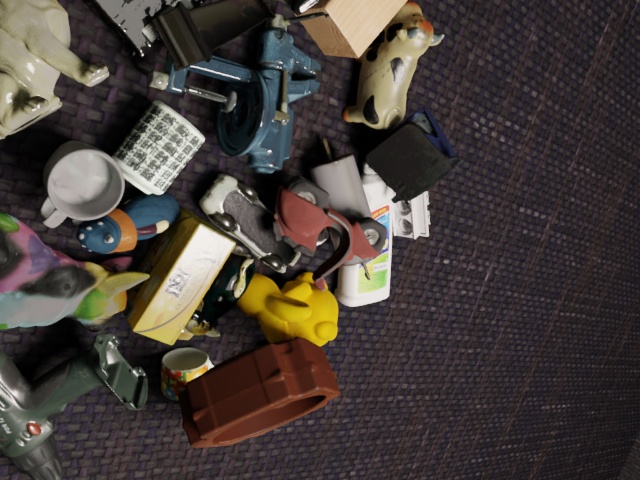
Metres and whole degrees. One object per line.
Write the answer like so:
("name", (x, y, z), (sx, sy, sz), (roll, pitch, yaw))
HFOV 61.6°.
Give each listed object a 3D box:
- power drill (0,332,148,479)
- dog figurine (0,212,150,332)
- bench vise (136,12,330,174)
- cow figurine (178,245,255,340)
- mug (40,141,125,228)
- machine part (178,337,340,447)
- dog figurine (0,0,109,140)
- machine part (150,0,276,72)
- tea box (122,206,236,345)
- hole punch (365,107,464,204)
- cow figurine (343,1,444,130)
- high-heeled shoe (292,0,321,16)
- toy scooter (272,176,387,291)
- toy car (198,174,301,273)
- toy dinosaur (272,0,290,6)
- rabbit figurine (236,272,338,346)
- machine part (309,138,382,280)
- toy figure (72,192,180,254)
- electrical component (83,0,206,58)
("power drill", (-0.340, 0.218, 0.714), (0.207, 0.086, 0.231), (-20, 117, 8))
("dog figurine", (-0.331, 0.035, 0.661), (0.219, 0.109, 0.191), (-13, 113, -35))
("bench vise", (-0.107, -0.207, 0.711), (0.240, 0.129, 0.223), (5, 103, -40))
("cow figurine", (-0.158, 0.087, 0.803), (0.068, 0.098, 0.167), (29, 90, -45))
("mug", (-0.293, -0.068, 0.641), (0.080, 0.107, 0.109), (32, 93, -37))
("machine part", (-0.084, 0.220, 0.778), (0.201, 0.087, 0.201), (-26, 158, 6))
("dog figurine", (-0.342, -0.222, 0.565), (0.172, 0.121, 0.190), (-42, 113, -18))
("machine part", (-0.122, -0.254, 0.633), (0.139, 0.039, 0.084), (-26, 85, -15))
("tea box", (-0.203, 0.047, 0.756), (0.068, 0.098, 0.169), (34, 89, -38))
("hole punch", (0.153, -0.139, 0.876), (0.115, 0.142, 0.092), (47, 36, -12))
("cow figurine", (0.113, -0.267, 0.832), (0.085, 0.127, 0.194), (-1, 111, -38))
("high-heeled shoe", (-0.004, -0.415, 0.690), (0.145, 0.086, 0.249), (44, 62, -28))
("toy scooter", (-0.002, -0.002, 0.805), (0.184, 0.075, 0.135), (31, 99, -7))
("toy car", (-0.099, -0.022, 0.828), (0.201, 0.056, 0.073), (44, 74, -39))
("toy dinosaur", (-0.169, -0.426, 0.539), (0.470, 0.105, 0.198), (48, 53, -39))
("rabbit figurine", (-0.064, 0.113, 0.863), (0.173, 0.162, 0.122), (29, 103, -21))
("machine part", (0.042, -0.048, 0.869), (0.079, 0.079, 0.243), (-22, 101, -26))
("toy figure", (-0.245, -0.019, 0.688), (0.154, 0.064, 0.057), (-39, 127, -54))
("electrical component", (-0.219, -0.303, 0.630), (0.115, 0.058, 0.134), (-46, 127, -14))
